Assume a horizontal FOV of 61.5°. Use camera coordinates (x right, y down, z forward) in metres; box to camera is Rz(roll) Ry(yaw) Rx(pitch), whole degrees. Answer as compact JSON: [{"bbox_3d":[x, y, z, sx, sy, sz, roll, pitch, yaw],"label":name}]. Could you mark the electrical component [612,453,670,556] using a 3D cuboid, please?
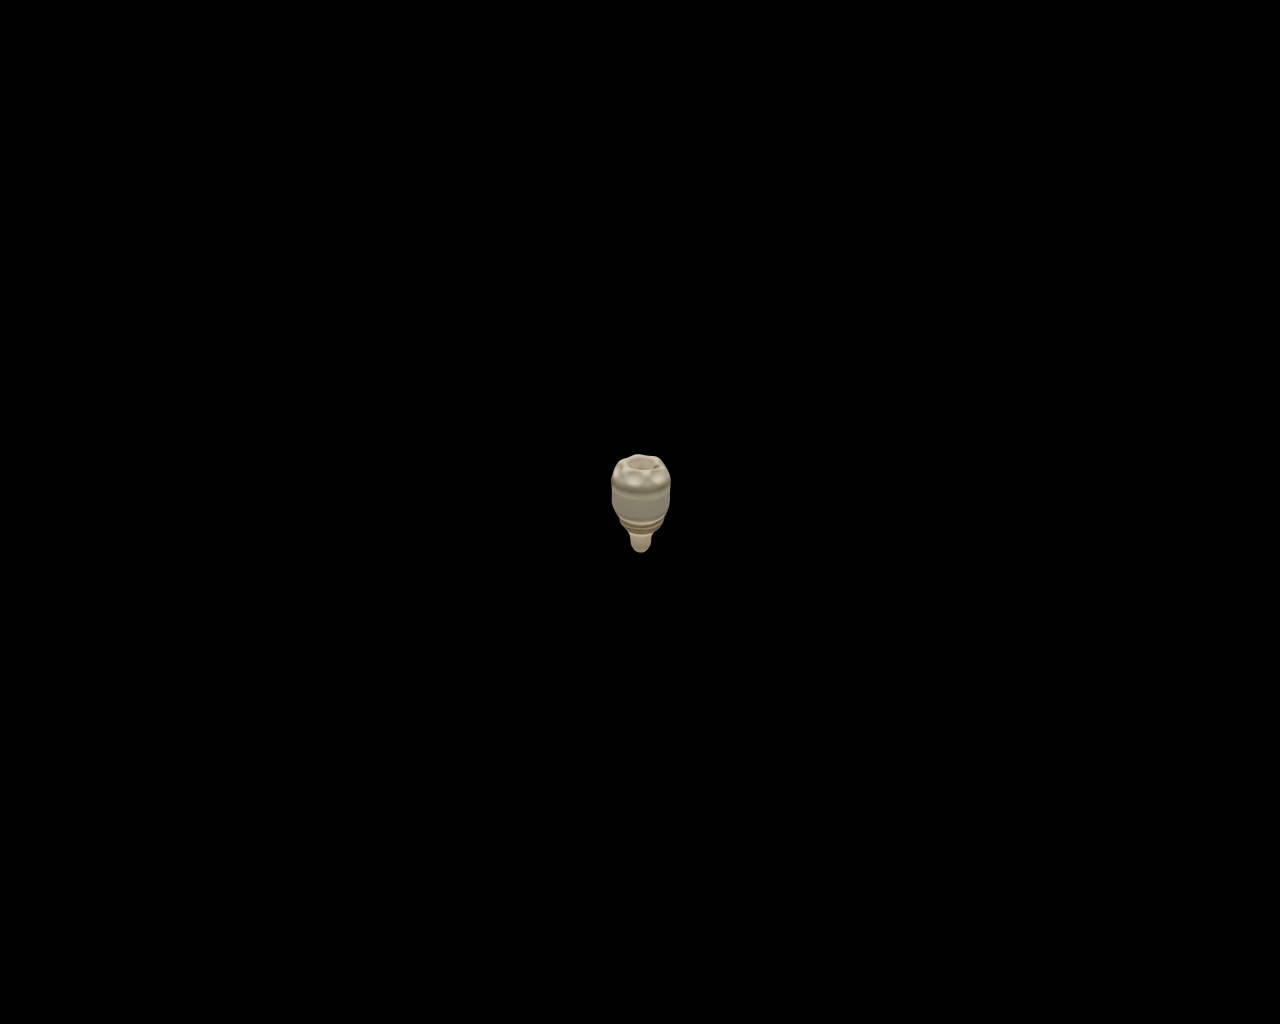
[{"bbox_3d":[0.001,-0.003,0.650,0.035,0.061,0.035,0,27,0],"label":"electrical component"}]
